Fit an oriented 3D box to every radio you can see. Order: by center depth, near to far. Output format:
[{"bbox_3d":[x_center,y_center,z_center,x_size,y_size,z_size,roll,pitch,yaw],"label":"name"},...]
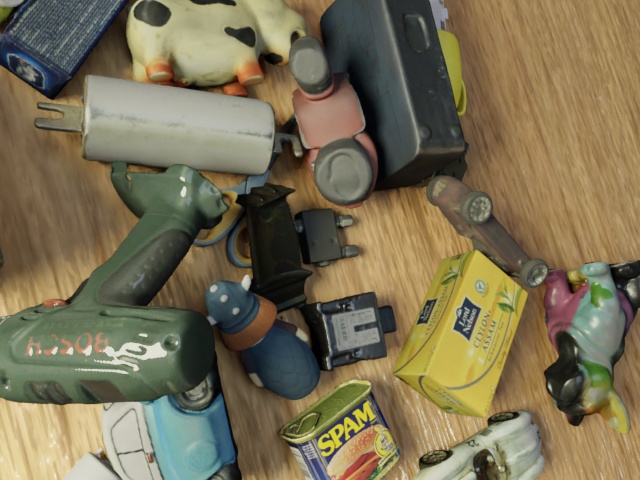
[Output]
[{"bbox_3d":[0.079,-0.181,0.618,0.073,0.131,0.229,-11,84,-29],"label":"radio"}]

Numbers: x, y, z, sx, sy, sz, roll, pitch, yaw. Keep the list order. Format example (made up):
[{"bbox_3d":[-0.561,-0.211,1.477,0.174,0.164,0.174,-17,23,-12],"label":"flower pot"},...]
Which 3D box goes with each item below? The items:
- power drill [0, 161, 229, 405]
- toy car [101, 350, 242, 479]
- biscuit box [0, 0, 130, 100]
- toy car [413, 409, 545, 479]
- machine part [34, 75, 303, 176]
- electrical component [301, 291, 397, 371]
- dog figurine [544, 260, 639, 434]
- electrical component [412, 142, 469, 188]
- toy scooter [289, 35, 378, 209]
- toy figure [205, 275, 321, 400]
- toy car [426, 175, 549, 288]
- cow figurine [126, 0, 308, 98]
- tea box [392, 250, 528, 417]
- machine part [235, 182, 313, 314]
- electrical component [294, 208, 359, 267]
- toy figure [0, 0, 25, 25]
[{"bbox_3d":[-0.177,0.029,0.424,0.207,0.232,0.085,-68,154,-42],"label":"power drill"},{"bbox_3d":[-0.127,0.152,0.452,0.103,0.109,0.161,-11,94,-11],"label":"toy car"},{"bbox_3d":[-0.218,-0.230,0.503,0.062,0.059,0.202,37,63,-28],"label":"biscuit box"},{"bbox_3d":[0.189,0.261,0.618,0.202,0.056,0.073,-15,86,-30],"label":"toy car"},{"bbox_3d":[-0.132,-0.105,0.508,0.243,0.079,0.079,1,78,-23],"label":"machine part"},{"bbox_3d":[0.042,0.096,0.582,0.119,0.048,0.075,-3,80,-28],"label":"electrical component"},{"bbox_3d":[0.374,0.140,0.725,0.191,0.108,0.219,0,83,-32],"label":"dog figurine"},{"bbox_3d":[0.155,-0.105,0.696,0.078,0.045,0.102,47,60,-44],"label":"electrical component"},{"bbox_3d":[0.012,-0.129,0.590,0.075,0.135,0.183,-17,107,6],"label":"toy scooter"},{"bbox_3d":[-0.058,0.091,0.505,0.154,0.058,0.064,53,48,-27],"label":"toy figure"},{"bbox_3d":[0.203,-0.005,0.656,0.053,0.089,0.202,-49,120,-1],"label":"toy car"},{"bbox_3d":[-0.101,-0.215,0.558,0.195,0.085,0.127,-11,90,-30],"label":"cow figurine"},{"bbox_3d":[0.169,0.109,0.636,0.098,0.068,0.169,37,64,-17],"label":"tea box"},{"bbox_3d":[-0.050,0.014,0.536,0.084,0.039,0.138,-12,110,-26],"label":"machine part"},{"bbox_3d":[-0.001,-0.002,0.595,0.094,0.021,0.063,-6,82,-31],"label":"electrical component"},{"bbox_3d":[-0.275,-0.263,0.473,0.082,0.089,0.180,22,60,-23],"label":"toy figure"}]
